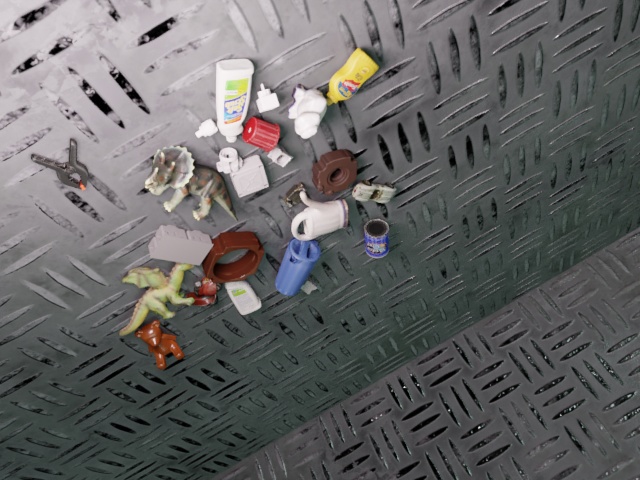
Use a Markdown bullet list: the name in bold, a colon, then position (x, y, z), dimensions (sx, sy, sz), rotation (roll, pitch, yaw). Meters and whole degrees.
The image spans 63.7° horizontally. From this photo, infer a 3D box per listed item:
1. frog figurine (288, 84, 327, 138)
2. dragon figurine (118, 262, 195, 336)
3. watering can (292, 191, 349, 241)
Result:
- **frog figurine**: position (-0.026, -0.374, 1.549), dimensions (0.122, 0.163, 0.135), rotation (13, 125, -42)
- **dragon figurine**: position (-0.614, 0.185, 1.863), dimensions (0.411, 0.124, 0.238), rotation (-31, 124, -2)
- **watering can**: position (0.006, -0.096, 1.901), dimensions (0.225, 0.106, 0.340), rotation (-17, 155, -15)
